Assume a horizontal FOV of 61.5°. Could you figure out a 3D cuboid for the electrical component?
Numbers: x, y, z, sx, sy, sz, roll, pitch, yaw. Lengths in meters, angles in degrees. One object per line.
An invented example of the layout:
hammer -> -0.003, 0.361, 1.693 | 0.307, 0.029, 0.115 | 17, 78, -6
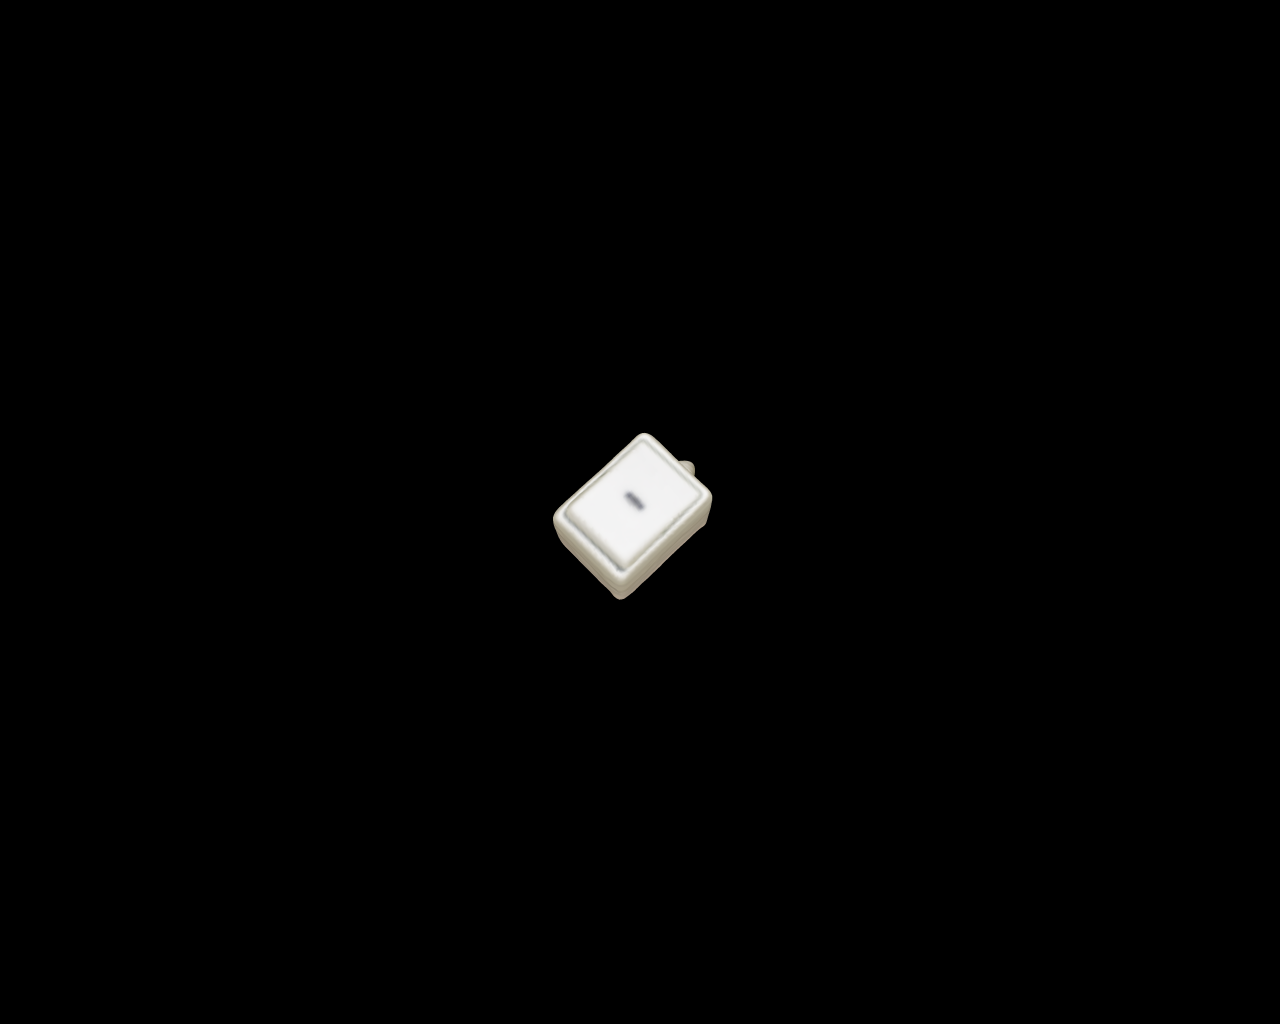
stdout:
electrical component -> 0.001, -0.003, 0.650 | 0.096, 0.062, 0.061 | -43, -12, -11
